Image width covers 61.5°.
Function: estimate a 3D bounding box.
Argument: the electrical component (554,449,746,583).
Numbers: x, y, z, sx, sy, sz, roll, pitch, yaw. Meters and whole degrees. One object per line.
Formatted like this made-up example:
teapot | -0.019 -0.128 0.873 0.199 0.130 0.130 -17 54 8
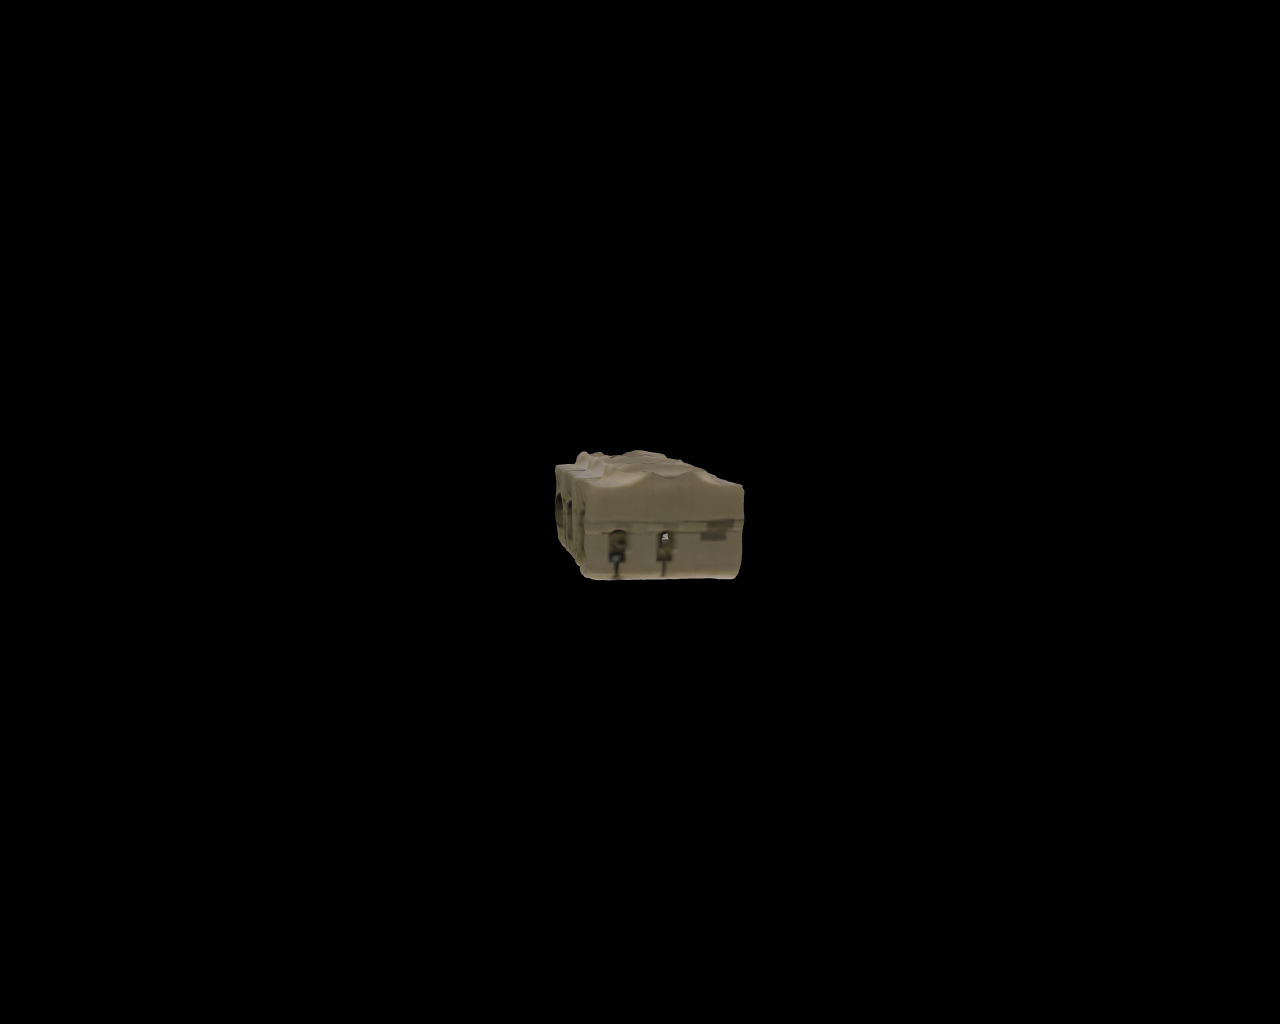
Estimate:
electrical component | 0.001 -0.003 0.650 0.089 0.061 0.150 -1 7 -11
